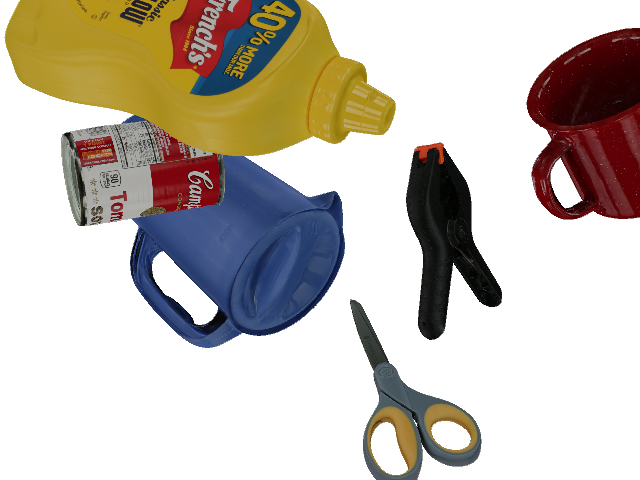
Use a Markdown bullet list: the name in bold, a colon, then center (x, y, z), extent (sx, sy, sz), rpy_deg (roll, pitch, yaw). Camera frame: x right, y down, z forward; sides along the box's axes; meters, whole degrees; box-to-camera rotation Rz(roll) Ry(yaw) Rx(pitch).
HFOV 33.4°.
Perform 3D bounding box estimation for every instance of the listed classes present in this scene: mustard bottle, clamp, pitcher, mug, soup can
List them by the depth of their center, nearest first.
- **mustard bottle**: center (-0.053, -0.091, 0.530), extent (0.192, 0.096, 0.058), rpy_deg (22, -33, 17)
- **mug**: center (0.175, -0.059, 0.641), extent (0.117, 0.081, 0.093), rpy_deg (-44, 33, -14)
- **soup can**: center (-0.125, -0.051, 0.753), extent (0.102, 0.068, 0.069), rpy_deg (-11, 4, -19)
- **clamp**: center (0.108, 0.002, 0.954), extent (0.039, 0.171, 0.120), rpy_deg (-12, 14, 36)
- **pitcher**: center (-0.109, -0.020, 1.003), extent (0.148, 0.145, 0.243), rpy_deg (-17, 41, -40)

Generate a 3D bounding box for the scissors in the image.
- **scissors**: center (0.071, 0.111, 0.832), extent (0.096, 0.016, 0.201), rpy_deg (-2, 38, 3)
